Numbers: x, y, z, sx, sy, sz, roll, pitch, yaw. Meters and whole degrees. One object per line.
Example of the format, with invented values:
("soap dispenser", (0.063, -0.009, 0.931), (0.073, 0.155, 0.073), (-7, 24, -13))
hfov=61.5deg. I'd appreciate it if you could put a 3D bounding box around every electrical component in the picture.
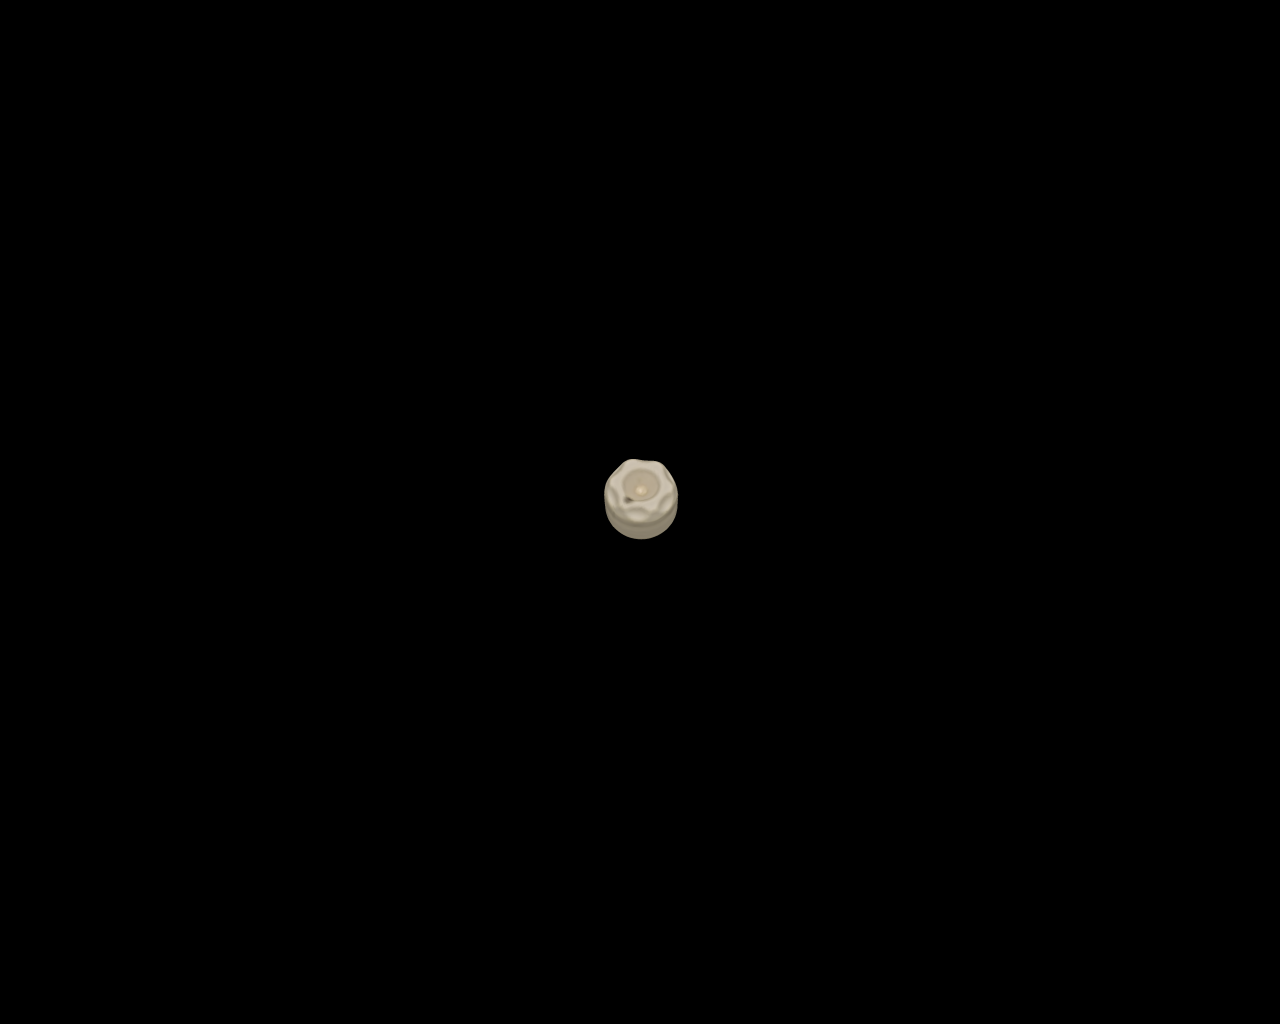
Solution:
("electrical component", (0.001, -0.003, 0.650), (0.043, 0.043, 0.062), (0, -27, 0))
